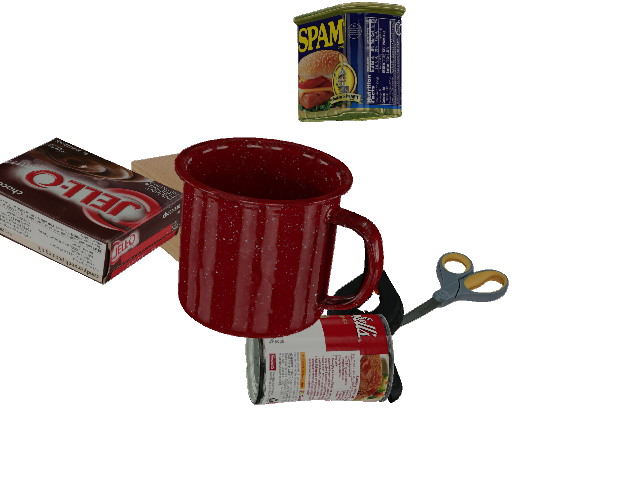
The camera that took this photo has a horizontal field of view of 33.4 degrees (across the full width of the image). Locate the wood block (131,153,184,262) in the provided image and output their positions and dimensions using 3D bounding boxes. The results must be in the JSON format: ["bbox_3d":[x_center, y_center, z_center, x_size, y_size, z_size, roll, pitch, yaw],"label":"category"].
[{"bbox_3d":[-0.145,-0.031,1.282,0.090,0.090,0.206,-12,27,-30],"label":"wood block"}]

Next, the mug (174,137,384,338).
[{"bbox_3d":[-0.022,0.002,0.564,0.117,0.081,0.093,15,25,17],"label":"mug"}]

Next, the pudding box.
[{"bbox_3d":[-0.162,-0.022,0.716,0.114,0.039,0.089,22,29,17],"label":"pudding box"}]

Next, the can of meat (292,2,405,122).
[{"bbox_3d":[0.022,-0.137,0.841,0.057,0.084,0.102,-3,4,-31],"label":"can of meat"}]

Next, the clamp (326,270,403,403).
[{"bbox_3d":[0.047,0.095,1.076,0.120,0.039,0.171,17,50,19],"label":"clamp"}]

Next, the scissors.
[{"bbox_3d":[0.134,0.055,1.242,0.201,0.016,0.096,-10,39,-34],"label":"scissors"}]

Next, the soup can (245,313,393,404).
[{"bbox_3d":[-0.002,0.091,0.815,0.102,0.068,0.068,0,0,-13],"label":"soup can"}]
